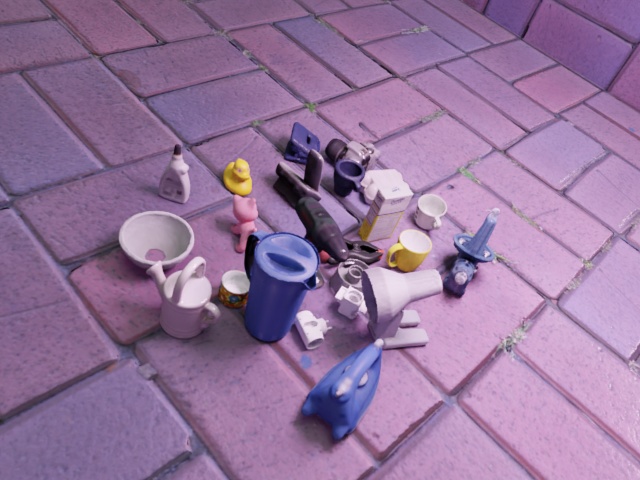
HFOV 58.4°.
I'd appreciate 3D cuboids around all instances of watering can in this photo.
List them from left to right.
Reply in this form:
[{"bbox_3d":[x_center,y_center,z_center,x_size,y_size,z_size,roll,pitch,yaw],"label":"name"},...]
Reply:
[{"bbox_3d":[-0.282,0.108,1.185,0.173,0.194,0.101,15,44,-5],"label":"watering can"}]

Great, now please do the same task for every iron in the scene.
[{"bbox_3d":[0.077,0.278,1.189,0.118,0.141,0.259,34,45,13],"label":"iron"}]

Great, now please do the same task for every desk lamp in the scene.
[{"bbox_3d":[0.176,0.146,1.302,0.204,0.213,0.117,-1,48,-21],"label":"desk lamp"}]

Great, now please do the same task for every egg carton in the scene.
[{"bbox_3d":[0.190,-0.156,1.704,0.151,0.069,0.107,-7,50,-26],"label":"egg carton"}]

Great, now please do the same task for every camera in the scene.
[{"bbox_3d":[0.096,-0.265,1.752,0.136,0.101,0.143,39,47,18],"label":"camera"}]

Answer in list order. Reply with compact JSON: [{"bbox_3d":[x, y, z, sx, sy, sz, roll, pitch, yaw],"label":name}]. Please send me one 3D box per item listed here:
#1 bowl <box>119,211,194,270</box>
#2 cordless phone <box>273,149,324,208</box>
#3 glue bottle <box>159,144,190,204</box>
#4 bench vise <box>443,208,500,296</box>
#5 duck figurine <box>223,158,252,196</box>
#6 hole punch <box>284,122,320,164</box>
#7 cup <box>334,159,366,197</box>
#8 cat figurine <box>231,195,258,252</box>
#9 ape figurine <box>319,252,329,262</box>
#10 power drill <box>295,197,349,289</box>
[{"bbox_3d":[-0.378,0.014,1.327,0.167,0.075,0.167,10,45,-10],"label":"bowl"},{"bbox_3d":[-0.049,-0.191,1.567,0.147,0.185,0.094,41,48,20],"label":"cordless phone"},{"bbox_3d":[-0.362,-0.171,1.441,0.078,0.173,0.037,19,44,-1],"label":"glue bottle"},{"bbox_3d":[0.411,0.033,1.493,0.121,0.220,0.207,16,44,-4],"label":"bench vise"},{"bbox_3d":[-0.221,-0.185,1.569,0.078,0.086,0.104,-14,54,-30],"label":"duck figurine"},{"bbox_3d":[-0.047,-0.293,1.734,0.101,0.091,0.108,14,44,-6],"label":"hole punch"},{"bbox_3d":[0.082,-0.163,1.653,0.092,0.095,0.117,-7,50,-25],"label":"cup"},{"bbox_3d":[-0.181,-0.050,1.430,0.067,0.118,0.127,-5,50,-24],"label":"cat figurine"},{"bbox_3d":[0.013,0.005,1.466,0.078,0.092,0.076,14,44,-7],"label":"ape figurine"},{"bbox_3d":[-0.008,0.019,1.361,0.076,0.208,0.229,-8,51,-26],"label":"power drill"}]
